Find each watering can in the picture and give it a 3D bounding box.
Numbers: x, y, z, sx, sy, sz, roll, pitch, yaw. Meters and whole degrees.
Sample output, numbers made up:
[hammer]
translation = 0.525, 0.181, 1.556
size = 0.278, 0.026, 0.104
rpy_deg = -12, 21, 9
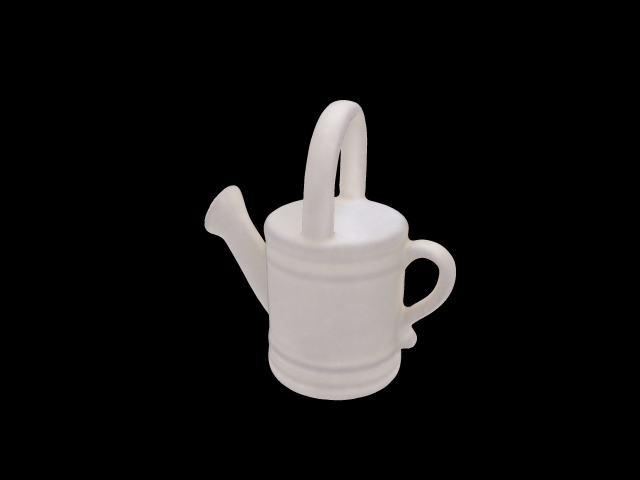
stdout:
[watering can]
translation = 0.003, 0.002, 0.398
size = 0.173, 0.194, 0.101
rpy_deg = -1, 22, -1
